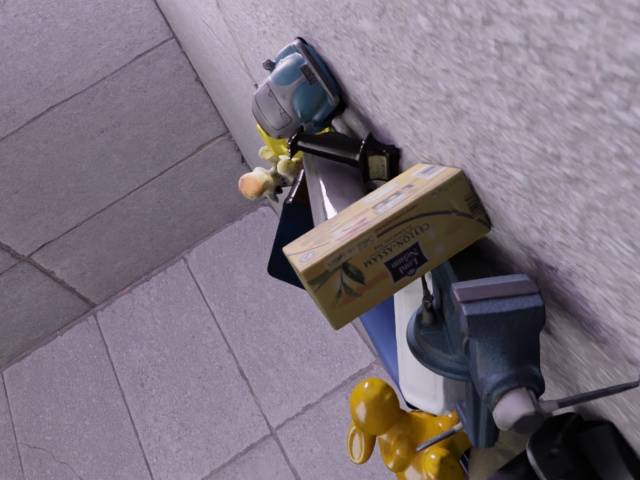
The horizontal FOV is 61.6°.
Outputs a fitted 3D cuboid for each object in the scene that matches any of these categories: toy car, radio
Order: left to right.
[{"bbox_3d":[-0.039,-0.180,0.697,0.109,0.103,0.161,58,173,-3],"label":"toy car"},{"bbox_3d":[-0.002,-0.003,0.844,0.131,0.073,0.229,20,143,0],"label":"radio"}]

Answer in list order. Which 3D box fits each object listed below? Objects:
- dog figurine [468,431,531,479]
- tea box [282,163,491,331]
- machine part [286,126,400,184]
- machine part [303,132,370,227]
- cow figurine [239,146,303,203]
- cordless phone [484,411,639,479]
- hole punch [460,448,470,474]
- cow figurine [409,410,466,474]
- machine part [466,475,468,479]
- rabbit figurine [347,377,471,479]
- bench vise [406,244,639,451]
[{"bbox_3d":[0.209,0.252,0.673,0.191,0.172,0.121,48,161,16],"label":"dog figurine"},{"bbox_3d":[0.058,0.000,0.504,0.068,0.170,0.098,59,176,-16],"label":"tea box"},{"bbox_3d":[0.028,-0.100,0.625,0.139,0.039,0.084,15,164,18],"label":"machine part"},{"bbox_3d":[0.024,-0.061,0.685,0.243,0.079,0.079,-101,-12,-45],"label":"machine part"},{"bbox_3d":[-0.060,-0.118,0.905,0.068,0.167,0.098,50,171,19],"label":"cow figurine"},{"bbox_3d":[0.223,0.266,0.506,0.146,0.184,0.088,56,170,15],"label":"cordless phone"},{"bbox_3d":[0.263,0.312,0.776,0.142,0.116,0.092,58,-178,12],"label":"hole punch"},{"bbox_3d":[0.213,0.306,0.895,0.085,0.195,0.127,26,167,-33],"label":"cow figurine"},{"bbox_3d":[0.246,0.402,1.013,0.087,0.201,0.200,48,170,49],"label":"machine part"},{"bbox_3d":[0.106,0.256,0.744,0.173,0.122,0.162,44,142,-10],"label":"rabbit figurine"},{"bbox_3d":[0.153,0.118,0.503,0.224,0.129,0.240,-117,16,-56],"label":"bench vise"}]
